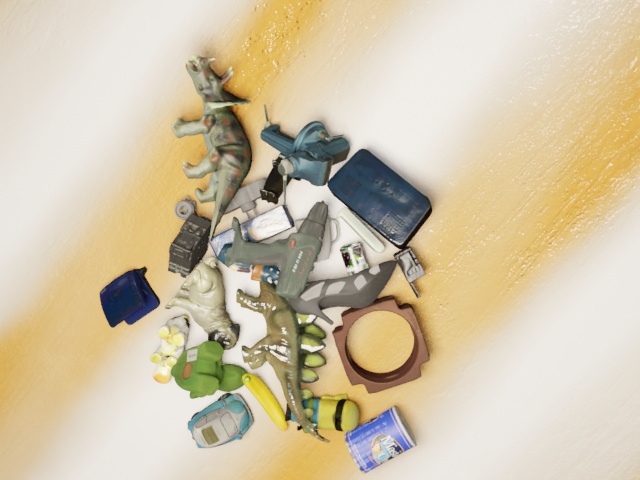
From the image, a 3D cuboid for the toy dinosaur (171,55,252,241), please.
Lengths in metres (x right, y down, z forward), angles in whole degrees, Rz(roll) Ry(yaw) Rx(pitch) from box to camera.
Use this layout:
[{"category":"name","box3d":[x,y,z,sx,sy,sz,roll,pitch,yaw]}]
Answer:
[{"category":"toy dinosaur","box3d":[-0.227,-0.214,1.250,0.192,0.131,0.404,-17,89,2]}]

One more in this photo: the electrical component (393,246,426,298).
[{"category":"electrical component","box3d":[0.220,0.075,1.271,0.048,0.075,0.119,-31,86,5]}]

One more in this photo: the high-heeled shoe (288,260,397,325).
[{"category":"high-heeled shoe","box3d":[0.049,0.097,1.242,0.249,0.086,0.145,-37,53,-21]}]

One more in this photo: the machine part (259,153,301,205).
[{"category":"machine part","box3d":[-0.093,-0.145,1.274,0.084,0.039,0.139,33,60,-3]}]

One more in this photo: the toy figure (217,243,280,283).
[{"category":"toy figure","box3d":[-0.160,0.058,1.247,0.154,0.058,0.064,27,76,0]}]

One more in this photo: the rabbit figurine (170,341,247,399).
[{"category":"rabbit figurine","box3d":[-0.258,0.331,1.282,0.159,0.170,0.121,-28,52,31]}]

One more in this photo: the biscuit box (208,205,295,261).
[{"category":"biscuit box","box3d":[-0.165,-0.018,1.298,0.203,0.059,0.062,-25,92,5]}]

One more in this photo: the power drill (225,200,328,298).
[{"category":"power drill","box3d":[-0.099,0.004,1.196,0.207,0.086,0.232,13,82,-10]}]

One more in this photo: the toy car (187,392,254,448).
[{"category":"toy car","box3d":[-0.251,0.449,1.304,0.162,0.103,0.109,-26,90,2]}]

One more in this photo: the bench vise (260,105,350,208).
[{"category":"bench vise","box3d":[-0.055,-0.208,1.234,0.241,0.128,0.224,33,51,26]}]

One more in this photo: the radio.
[{"category":"radio","box3d":[0.141,-0.098,1.247,0.230,0.073,0.131,41,93,13]}]

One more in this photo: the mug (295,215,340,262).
[{"category":"mug","box3d":[-0.003,-0.004,1.287,0.109,0.081,0.107,-11,98,-32]}]

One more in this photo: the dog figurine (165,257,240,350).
[{"category":"dog figurine","box3d":[-0.246,0.154,1.293,0.190,0.121,0.172,37,113,-5]}]

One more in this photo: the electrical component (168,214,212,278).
[{"category":"electrical component","box3d":[-0.303,0.007,1.272,0.058,0.114,0.134,25,50,0]}]

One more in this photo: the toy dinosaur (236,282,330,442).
[{"category":"toy dinosaur","box3d":[-0.084,0.245,1.267,0.199,0.105,0.471,-11,82,2]}]

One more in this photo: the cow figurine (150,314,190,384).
[{"category":"cow figurine","box3d":[-0.366,0.266,1.317,0.068,0.098,0.167,21,113,-1]}]

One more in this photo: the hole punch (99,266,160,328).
[{"category":"hole punch","box3d":[-0.474,0.143,1.313,0.142,0.092,0.116,-35,86,8]}]

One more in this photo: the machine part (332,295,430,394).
[{"category":"machine part","box3d":[0.144,0.245,1.278,0.201,0.087,0.201,-20,90,4]}]

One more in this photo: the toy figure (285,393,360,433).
[{"category":"toy figure","box3d":[0.005,0.420,1.292,0.180,0.089,0.082,4,101,1]}]
